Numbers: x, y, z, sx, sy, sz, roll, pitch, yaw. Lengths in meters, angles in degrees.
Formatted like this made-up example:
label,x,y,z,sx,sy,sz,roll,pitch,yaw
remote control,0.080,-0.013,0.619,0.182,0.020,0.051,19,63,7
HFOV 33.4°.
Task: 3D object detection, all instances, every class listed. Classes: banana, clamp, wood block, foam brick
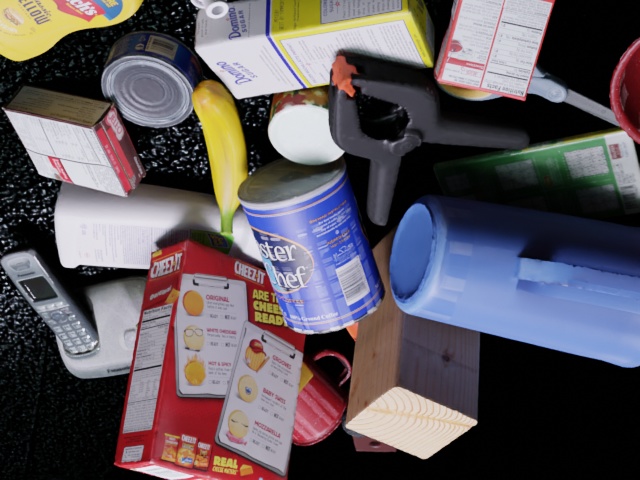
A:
label,x,y,z,sx,sy,sz,roll,pitch,yaw
banana,-0.086,-0.087,0.956,0.037,0.069,0.198,-8,144,-1
clamp,0.079,-0.095,0.897,0.165,0.036,0.209,-26,145,14
wood block,0.094,0.088,1.023,0.090,0.206,0.090,25,137,-17
foam brick,0.067,0.215,1.295,0.053,0.051,0.078,-1,138,11

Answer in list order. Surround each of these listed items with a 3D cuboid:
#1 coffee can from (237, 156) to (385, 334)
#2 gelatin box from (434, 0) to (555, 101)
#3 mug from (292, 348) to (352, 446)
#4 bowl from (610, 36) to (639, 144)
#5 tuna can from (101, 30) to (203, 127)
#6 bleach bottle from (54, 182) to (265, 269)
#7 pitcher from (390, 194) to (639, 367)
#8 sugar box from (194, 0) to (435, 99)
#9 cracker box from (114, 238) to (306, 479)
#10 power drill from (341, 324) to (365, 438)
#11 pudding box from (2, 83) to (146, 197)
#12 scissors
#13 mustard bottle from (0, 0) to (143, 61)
label,x,y,z,sx,sy,sz,roll,pitch,yaw
coffee can,-0.007,0.001,0.991,0.103,0.102,0.140,-9,117,20
gelatin box,0.136,-0.160,0.837,0.073,0.030,0.089,11,113,-5
mug,-0.016,0.171,1.241,0.117,0.093,0.081,-39,121,6
bowl,0.309,-0.137,0.837,0.162,0.055,0.162,5,139,4
tuna can,-0.148,-0.140,0.937,0.086,0.033,0.086,6,140,5
bleach bottle,-0.133,-0.006,1.070,0.251,0.068,0.103,7,143,-2
pitcher,0.195,0.032,0.958,0.242,0.145,0.149,11,133,-18
sugar box,-0.002,-0.163,0.857,0.176,0.048,0.093,-4,160,18
cracker box,-0.099,0.128,1.024,0.164,0.213,0.072,25,151,-38
power drill,0.043,0.123,1.146,0.187,0.057,0.185,46,130,-11
pudding box,-0.224,-0.092,0.979,0.114,0.039,0.090,13,143,26
scissors,0.180,-0.122,0.907,0.201,0.016,0.096,34,136,-24
mustard bottle,-0.195,-0.210,0.847,0.192,0.058,0.096,-14,133,24
